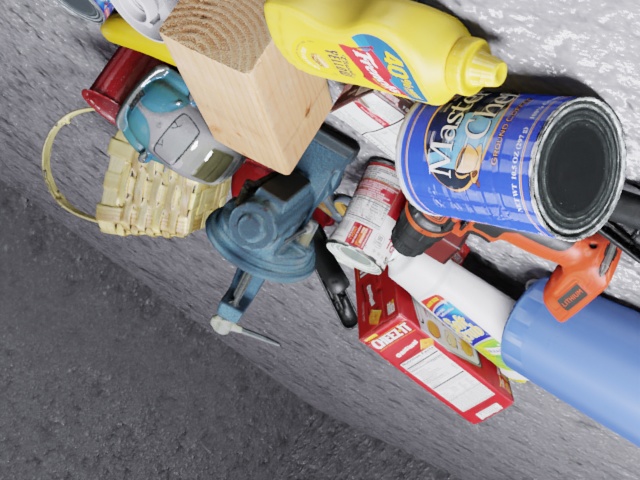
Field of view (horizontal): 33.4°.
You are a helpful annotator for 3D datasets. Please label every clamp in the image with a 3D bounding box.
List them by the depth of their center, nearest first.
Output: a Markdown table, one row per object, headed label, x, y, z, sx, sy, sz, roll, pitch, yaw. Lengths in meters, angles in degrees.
| label | x | y | z | sx | sy | sz | roll | pitch | yaw |
| --- | --- | --- | --- | --- | --- | --- | --- | --- | --- |
| clamp | 0.217 | -0.034 | 0.855 | 0.171 | 0.039 | 0.120 | 30 | 166 | 8 |
| clamp | -0.008 | 0.002 | 1.283 | 0.210 | 0.036 | 0.164 | 63 | 176 | 14 |

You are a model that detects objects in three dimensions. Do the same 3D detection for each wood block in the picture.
| label | x | y | z | sx | sy | sz | roll | pitch | yaw |
| --- | --- | --- | --- | --- | --- | --- | --- | --- | --- |
| wood block | -0.058 | -0.149 | 0.945 | 0.090 | 0.090 | 0.206 | 28 | 166 | 16 |

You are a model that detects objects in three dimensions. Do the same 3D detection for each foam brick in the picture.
| label | x | y | z | sx | sy | sz | roll | pitch | yaw |
| --- | --- | --- | --- | --- | --- | --- | --- | --- | --- |
| foam brick | 0.127 | -0.016 | 1.102 | 0.051 | 0.053 | 0.078 | 31 | 166 | 2 |

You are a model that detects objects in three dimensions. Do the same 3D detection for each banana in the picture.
| label | x | y | z | sx | sy | sz | roll | pitch | yaw |
| --- | --- | --- | --- | --- | --- | --- | --- | --- | --- |
| banana | -0.168 | -0.204 | 1.113 | 0.198 | 0.037 | 0.069 | 26 | 166 | 25 |

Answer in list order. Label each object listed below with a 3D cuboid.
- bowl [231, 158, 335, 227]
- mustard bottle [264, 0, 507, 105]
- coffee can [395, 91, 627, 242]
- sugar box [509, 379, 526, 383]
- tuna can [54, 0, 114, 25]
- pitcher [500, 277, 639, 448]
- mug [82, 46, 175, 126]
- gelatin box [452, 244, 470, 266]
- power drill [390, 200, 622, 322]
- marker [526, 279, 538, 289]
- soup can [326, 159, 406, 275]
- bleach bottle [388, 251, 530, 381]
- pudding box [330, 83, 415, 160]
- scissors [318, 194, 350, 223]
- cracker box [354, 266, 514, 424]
| label | x | y | z | sx | sy | sz | roll | pitch | yaw |
| --- | --- | --- | --- | --- | --- | --- | --- | --- | --- |
| bowl | -0.062 | -0.044 | 1.424 | 0.162 | 0.055 | 0.162 | 31 | 167 | 7 |
| mustard bottle | 0.053 | -0.143 | 0.789 | 0.192 | 0.058 | 0.096 | 21 | 162 | 36 |
| coffee can | 0.140 | -0.060 | 0.797 | 0.102 | 0.102 | 0.141 | 41 | 164 | -36 |
| sugar box | 0.207 | 0.130 | 1.474 | 0.176 | 0.048 | 0.093 | 35 | 167 | -18 |
| tuna can | -0.249 | -0.261 | 1.095 | 0.086 | 0.033 | 0.086 | 30 | 167 | 7 |
| pitcher | 0.314 | 0.135 | 1.087 | 0.243 | 0.144 | 0.149 | 28 | 136 | 32 |
| mug | -0.210 | -0.171 | 1.231 | 0.093 | 0.081 | 0.117 | 28 | 167 | 14 |
| gelatin box | 0.117 | -0.006 | 1.210 | 0.089 | 0.030 | 0.073 | 21 | 164 | 39 |
| power drill | 0.166 | 0.001 | 0.984 | 0.187 | 0.057 | 0.185 | 29 | 151 | -2 |
| marker | 0.250 | 0.074 | 1.228 | 0.020 | 0.020 | 0.121 | 26 | 166 | 23 |
| soup can | 0.058 | -0.024 | 1.111 | 0.068 | 0.102 | 0.068 | 27 | 166 | 7 |
| bleach bottle | 0.161 | 0.070 | 1.204 | 0.250 | 0.068 | 0.103 | 35 | 163 | -20 |
| pudding box | 0.068 | -0.108 | 0.926 | 0.090 | 0.039 | 0.114 | 34 | 169 | -14 |
| scissors | 0.048 | -0.016 | 1.364 | 0.096 | 0.016 | 0.201 | 19 | 162 | 44 |
| cracker box | 0.134 | 0.103 | 1.292 | 0.213 | 0.072 | 0.164 | 38 | -151 | -29 |
